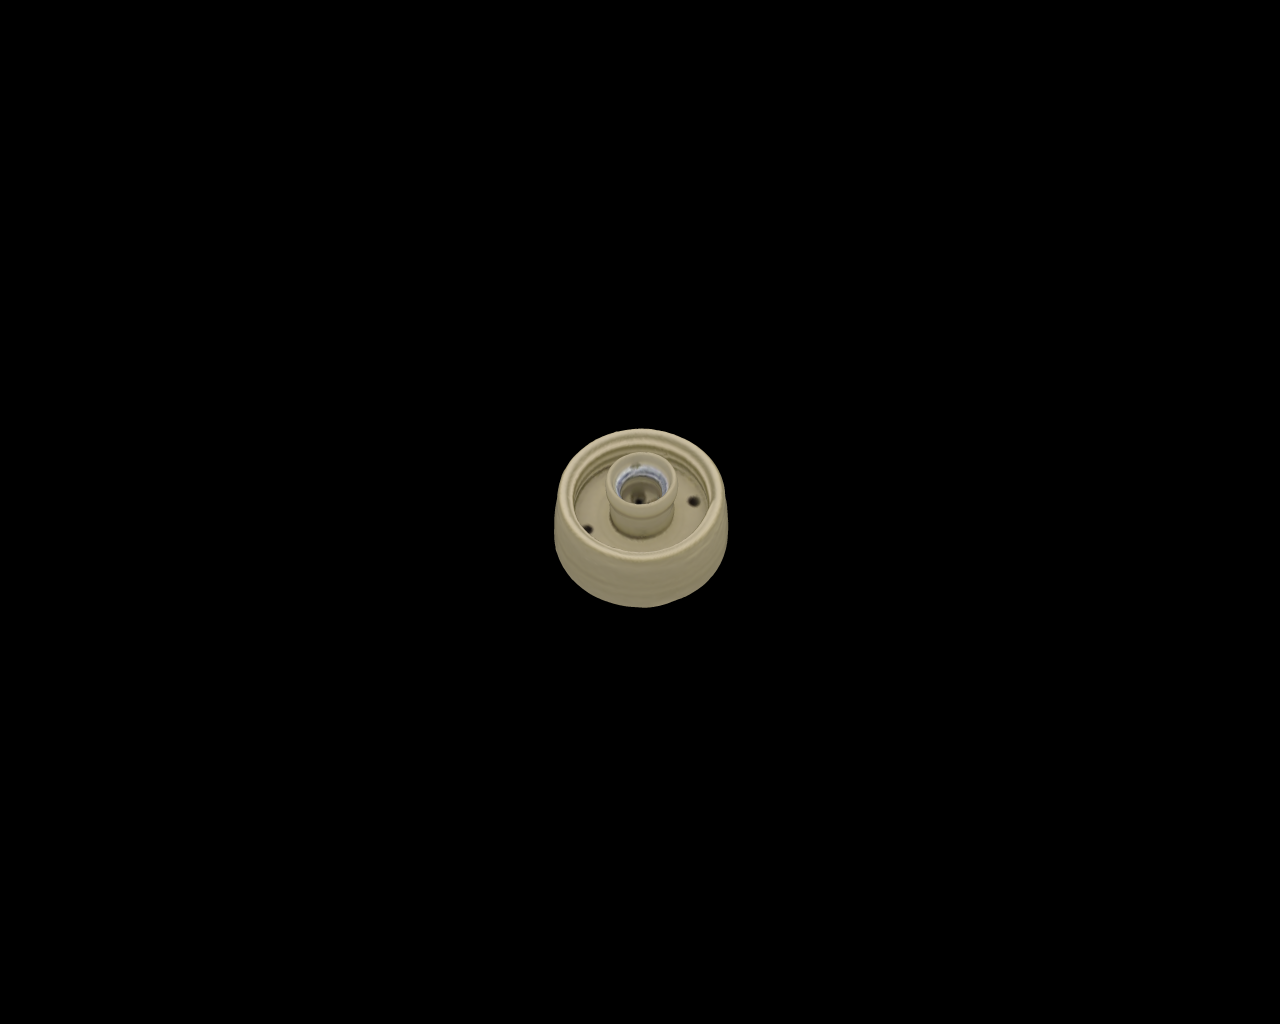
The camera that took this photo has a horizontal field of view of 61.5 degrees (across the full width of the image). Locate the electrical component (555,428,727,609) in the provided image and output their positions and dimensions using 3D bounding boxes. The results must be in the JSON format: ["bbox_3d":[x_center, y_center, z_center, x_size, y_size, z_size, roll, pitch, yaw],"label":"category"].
[{"bbox_3d":[0.001,-0.003,0.650,0.108,0.108,0.060,0,-36,0],"label":"electrical component"}]
